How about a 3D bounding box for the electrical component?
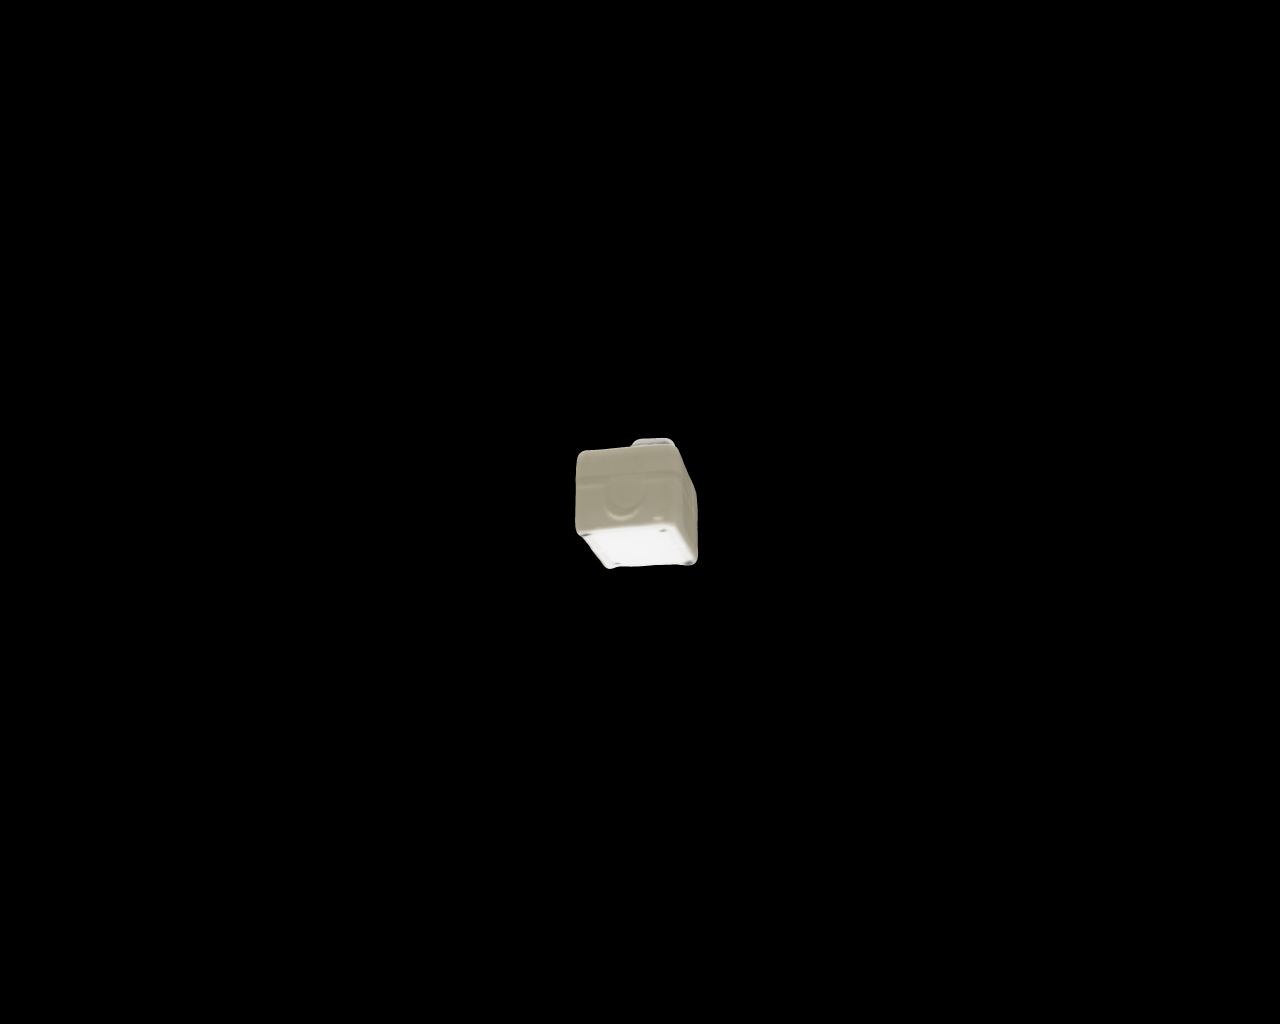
[{"bbox_3d":[0.001,-0.003,0.650,0.062,0.061,0.096,-4,-20,11],"label":"electrical component"}]
